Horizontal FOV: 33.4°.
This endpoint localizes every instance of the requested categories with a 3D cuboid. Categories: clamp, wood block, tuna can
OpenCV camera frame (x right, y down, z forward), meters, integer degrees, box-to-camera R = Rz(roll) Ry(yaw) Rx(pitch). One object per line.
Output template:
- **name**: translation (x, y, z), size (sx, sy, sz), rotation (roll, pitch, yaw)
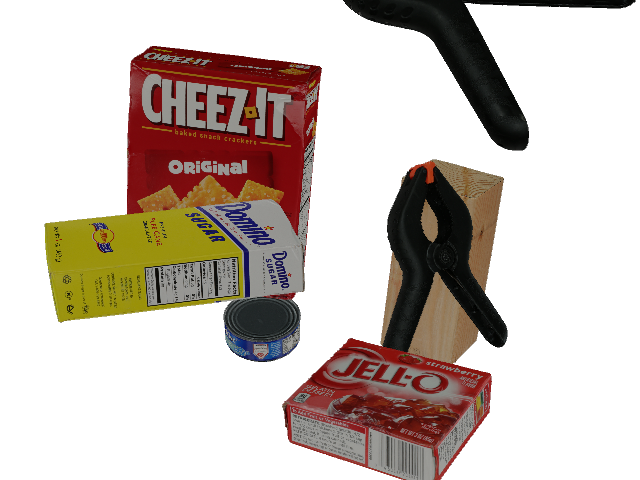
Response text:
- **clamp**: translation (0.075, -0.147, 0.657), size (0.210, 0.164, 0.036), rotation (26, -33, 10)
- **clamp**: translation (0.089, 0.023, 0.896), size (0.120, 0.171, 0.039), rotation (-17, 0, -33)
- **wood block**: translation (0.137, 0.025, 1.208), size (0.090, 0.206, 0.090), rotation (18, 26, 25)
- **tuna can**: translation (-0.065, 0.096, 1.190), size (0.086, 0.034, 0.086), rotation (0, 36, 0)

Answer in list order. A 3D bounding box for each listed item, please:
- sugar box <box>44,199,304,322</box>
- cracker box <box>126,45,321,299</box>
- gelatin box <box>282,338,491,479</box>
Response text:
- **sugar box**: translation (-0.107, 0.011, 0.773), size (0.176, 0.048, 0.093), rotation (-9, 26, -13)
- **cracker box**: translation (-0.092, -0.060, 0.985), size (0.164, 0.214, 0.072), rotation (8, 23, 7)
- **gelatin box**: translation (0.036, 0.088, 0.568), size (0.089, 0.030, 0.073), rotation (13, 30, 28)
